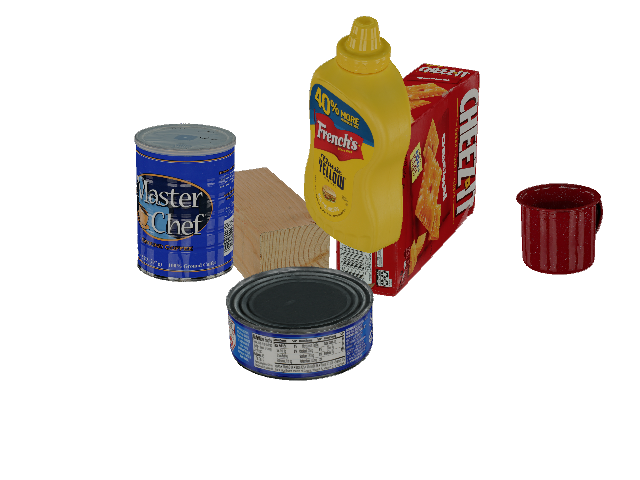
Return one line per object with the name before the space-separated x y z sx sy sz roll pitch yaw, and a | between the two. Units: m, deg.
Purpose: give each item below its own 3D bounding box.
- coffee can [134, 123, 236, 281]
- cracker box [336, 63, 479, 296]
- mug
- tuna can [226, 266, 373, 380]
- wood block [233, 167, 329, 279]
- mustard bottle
coffee can | -0.140 -0.041 1.106 0.103 0.140 0.103 2 20 -1
cracker box | 0.090 -0.065 1.045 0.072 0.164 0.213 12 29 25
mug | 0.280 -0.016 1.222 0.117 0.081 0.093 -20 26 -34
tuna can | -0.011 0.047 0.624 0.086 0.034 0.086 -2 23 1
wood block | -0.071 -0.014 1.354 0.090 0.090 0.206 -9 26 -22
mustard bottle | 0.030 -0.088 0.844 0.058 0.192 0.096 -24 47 -29
